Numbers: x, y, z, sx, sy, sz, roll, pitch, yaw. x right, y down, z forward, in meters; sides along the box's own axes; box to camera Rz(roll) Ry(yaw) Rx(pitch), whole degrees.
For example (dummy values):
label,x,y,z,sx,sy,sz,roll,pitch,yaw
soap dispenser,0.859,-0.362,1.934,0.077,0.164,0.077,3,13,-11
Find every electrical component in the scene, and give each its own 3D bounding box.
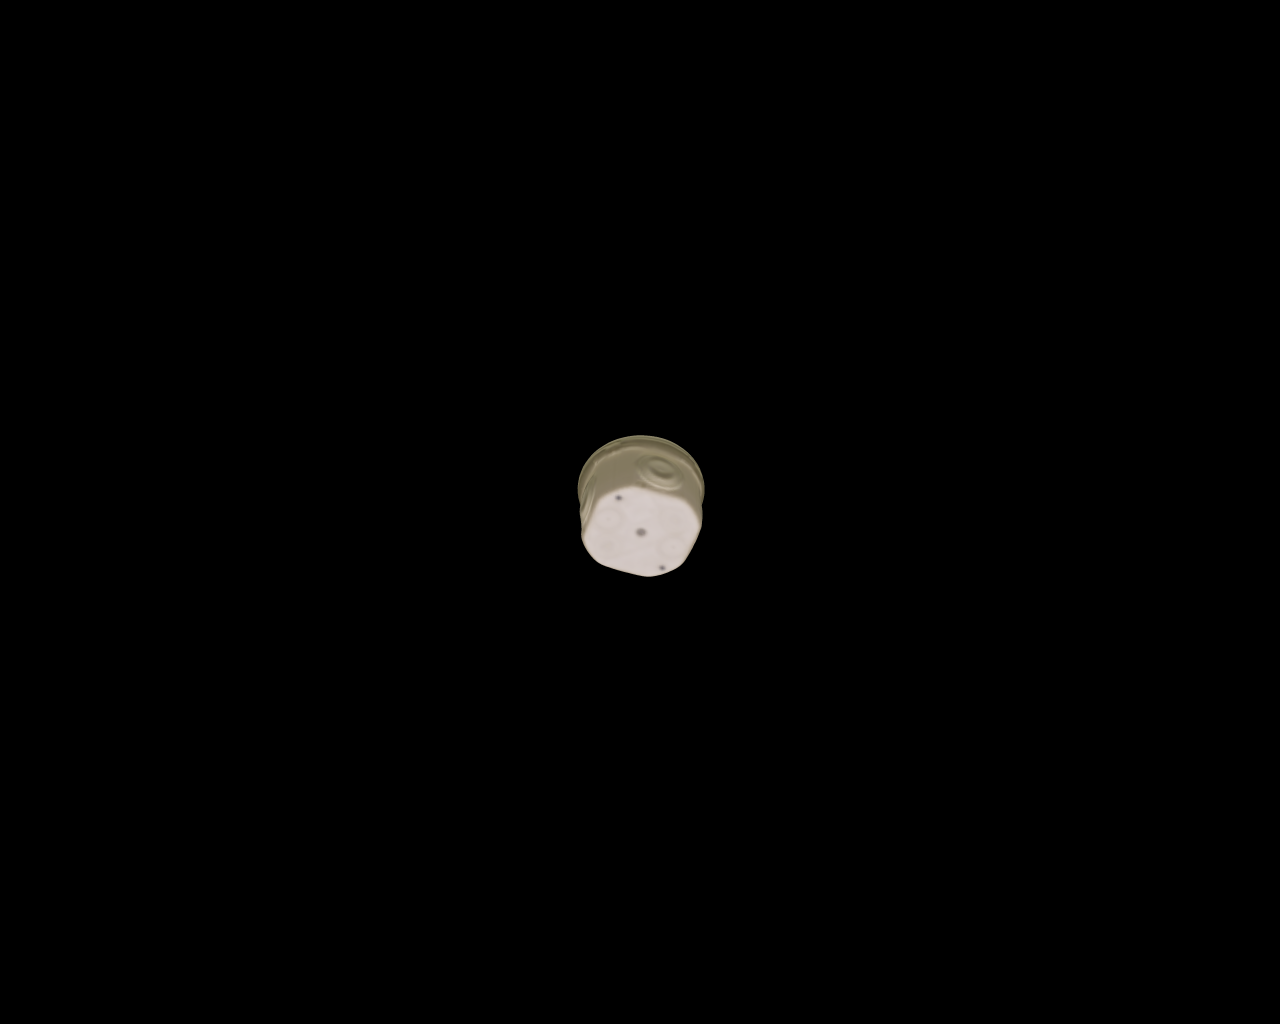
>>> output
label,x,y,z,sx,sy,sz,roll,pitch,yaw
electrical component,0.001,-0.003,0.650,0.080,0.080,0.051,0,37,0
